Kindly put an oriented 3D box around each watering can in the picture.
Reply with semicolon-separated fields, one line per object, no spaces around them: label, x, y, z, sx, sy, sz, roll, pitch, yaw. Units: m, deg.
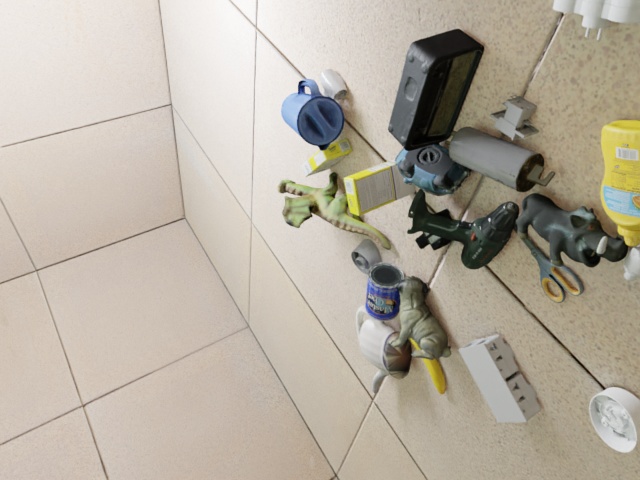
watering can;0.201;0.372;1.634;0.225;0.105;0.343;17;125;59

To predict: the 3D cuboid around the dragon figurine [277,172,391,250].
dragon figurine;0.005;-0.076;1.518;0.417;0.244;0.119;48;144;40
